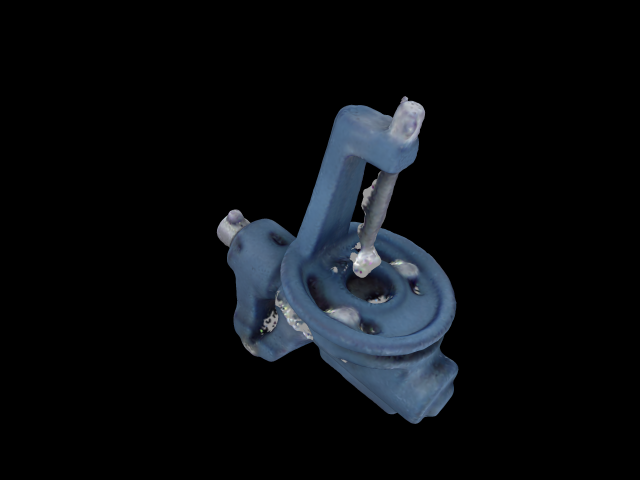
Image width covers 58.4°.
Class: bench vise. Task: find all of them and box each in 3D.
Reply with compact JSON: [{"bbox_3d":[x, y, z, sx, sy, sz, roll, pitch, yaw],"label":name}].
[{"bbox_3d":[-0.001,0.007,0.390,0.207,0.220,0.122,11,32,19],"label":"bench vise"}]
